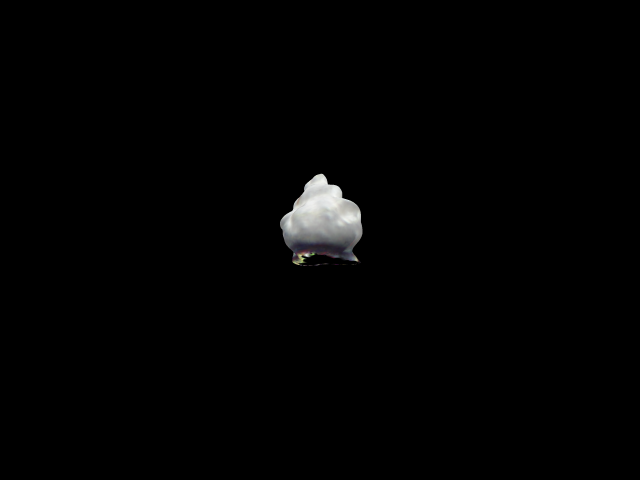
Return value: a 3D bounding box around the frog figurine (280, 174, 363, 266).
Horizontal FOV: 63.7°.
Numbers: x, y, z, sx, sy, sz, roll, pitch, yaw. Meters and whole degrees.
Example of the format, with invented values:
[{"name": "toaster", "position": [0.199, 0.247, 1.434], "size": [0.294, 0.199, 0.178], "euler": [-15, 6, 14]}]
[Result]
[{"name": "frog figurine", "position": [0.003, -0.043, 0.850], "size": [0.137, 0.162, 0.121], "euler": [-10, -20, 30]}]
